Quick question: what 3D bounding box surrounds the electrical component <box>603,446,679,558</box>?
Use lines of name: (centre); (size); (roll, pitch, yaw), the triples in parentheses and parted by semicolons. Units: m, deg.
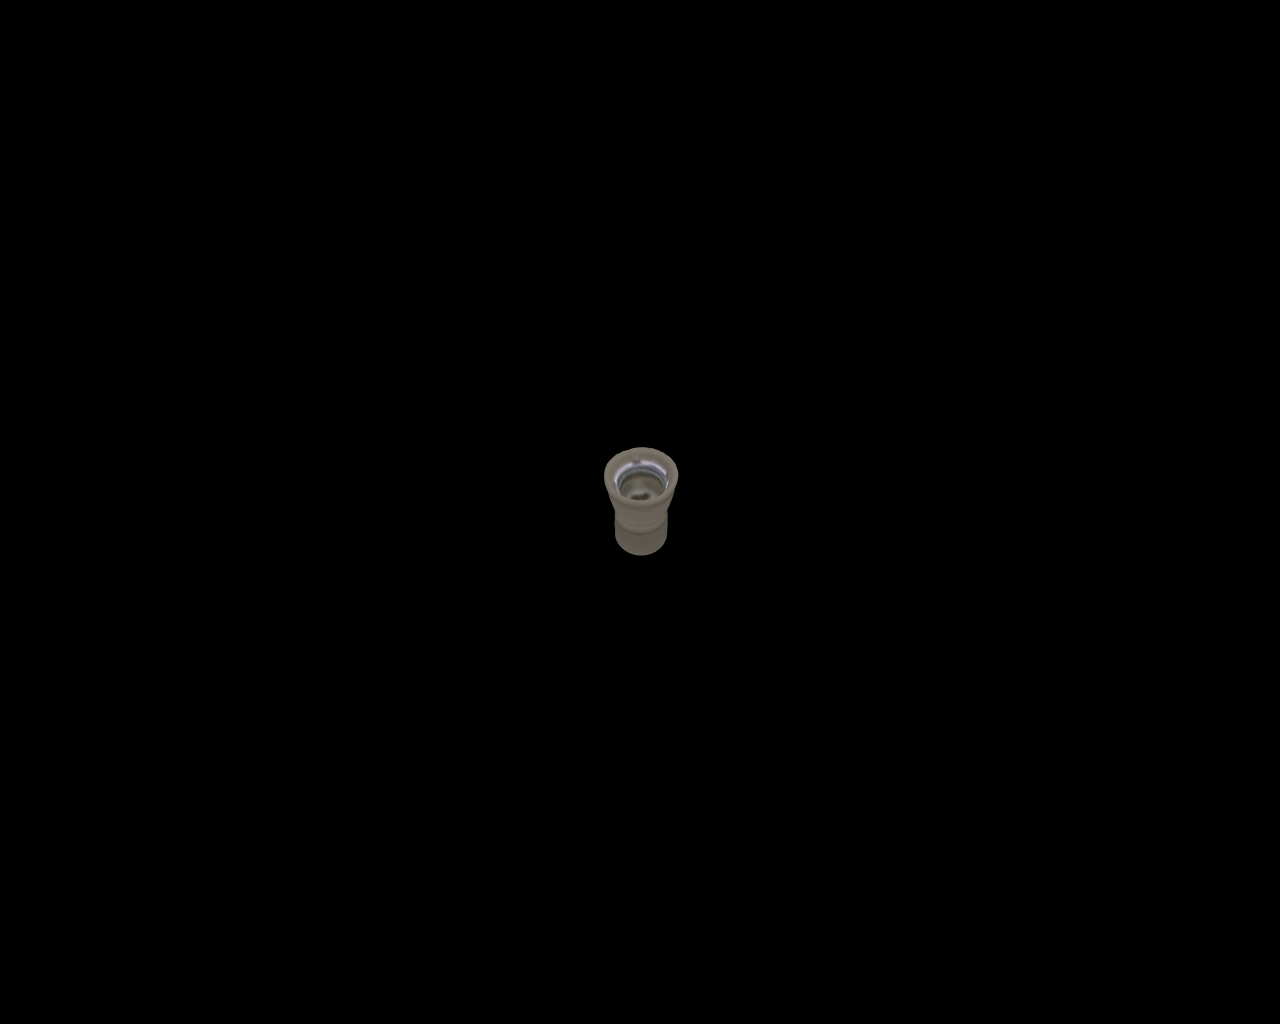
electrical component: (0.001, -0.003, 0.650); (0.044, 0.044, 0.065); (0, -38, 0)
